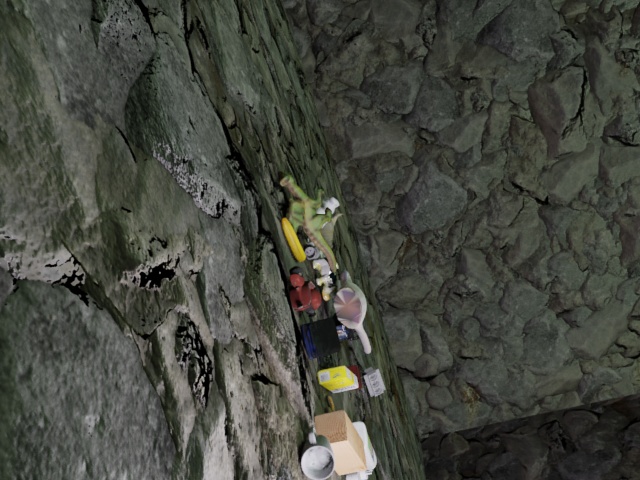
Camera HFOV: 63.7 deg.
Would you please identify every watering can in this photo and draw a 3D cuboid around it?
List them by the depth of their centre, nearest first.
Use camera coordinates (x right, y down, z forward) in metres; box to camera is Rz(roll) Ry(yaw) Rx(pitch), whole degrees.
[{"bbox_3d":[0.134,0.287,1.977,0.224,0.103,0.349,-3,76,-78],"label":"watering can"}]

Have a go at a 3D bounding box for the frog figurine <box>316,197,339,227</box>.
[{"bbox_3d":[0.006,-0.103,2.050,0.135,0.159,0.125,53,24,-64],"label":"frog figurine"}]

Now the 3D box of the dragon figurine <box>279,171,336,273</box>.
[{"bbox_3d":[-0.056,-0.064,1.860,0.244,0.121,0.413,-6,74,-56],"label":"dragon figurine"}]
